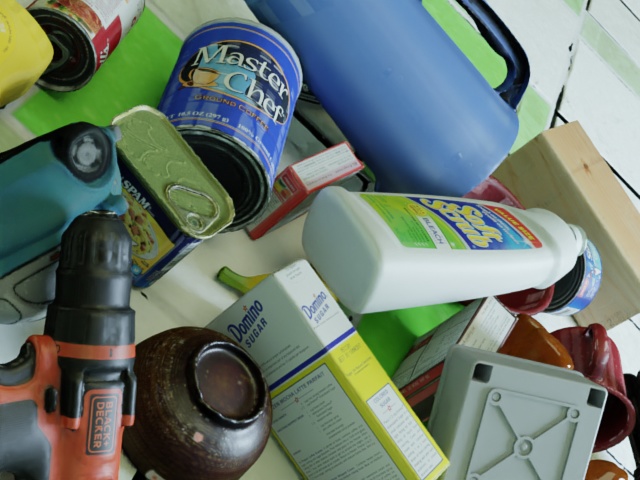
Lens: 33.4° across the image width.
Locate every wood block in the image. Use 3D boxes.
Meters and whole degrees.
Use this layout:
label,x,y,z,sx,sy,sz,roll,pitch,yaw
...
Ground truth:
label,x,y,z,sx,sy,sz,roll,pitch,yaw
wood block,0.278,-0.012,1.124,0.090,0.090,0.206,-20,76,-50

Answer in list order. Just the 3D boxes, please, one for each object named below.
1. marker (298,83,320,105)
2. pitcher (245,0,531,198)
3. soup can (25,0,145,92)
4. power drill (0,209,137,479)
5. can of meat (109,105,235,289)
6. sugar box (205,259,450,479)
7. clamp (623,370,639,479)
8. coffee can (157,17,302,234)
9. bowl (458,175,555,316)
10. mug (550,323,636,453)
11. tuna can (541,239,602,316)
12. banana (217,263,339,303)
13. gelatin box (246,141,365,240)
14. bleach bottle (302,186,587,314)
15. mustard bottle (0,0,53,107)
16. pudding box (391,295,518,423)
label,x,y,z,sx,sy,sz,roll,pitch,yaw
marker,-0.014,-0.138,0.985,0.120,0.020,0.020,10,54,-40
pitcher,0.058,-0.155,0.900,0.242,0.145,0.149,48,47,-23
soup can,-0.180,-0.165,0.801,0.068,0.069,0.102,40,38,-15
power drill,-0.183,0.071,0.563,0.187,0.057,0.184,4,90,-39
can of meat,-0.122,-0.026,0.734,0.102,0.084,0.057,51,37,-1
sugar box,0.002,0.108,0.745,0.048,0.093,0.176,-26,81,-51
clamp,0.303,0.211,0.959,0.164,0.036,0.210,59,23,-71
coffee can,-0.075,-0.089,0.818,0.102,0.103,0.140,34,41,-21
bowl,0.145,0.010,0.999,0.161,0.055,0.162,26,45,-29
mug,0.234,0.124,0.957,0.093,0.117,0.081,8,40,2
tuna can,0.233,0.031,1.046,0.033,0.086,0.086,14,51,-41
banana,0.002,0.017,0.863,0.069,0.037,0.197,56,38,5
gelatin box,-0.016,-0.042,0.863,0.030,0.073,0.089,55,38,4
bleach bottle,0.115,0.002,0.862,0.250,0.068,0.103,-4,42,-35
mustard bottle,-0.252,-0.096,0.680,0.096,0.058,0.191,40,40,-16
pudding box,0.102,0.098,0.856,0.039,0.090,0.113,48,38,-4
